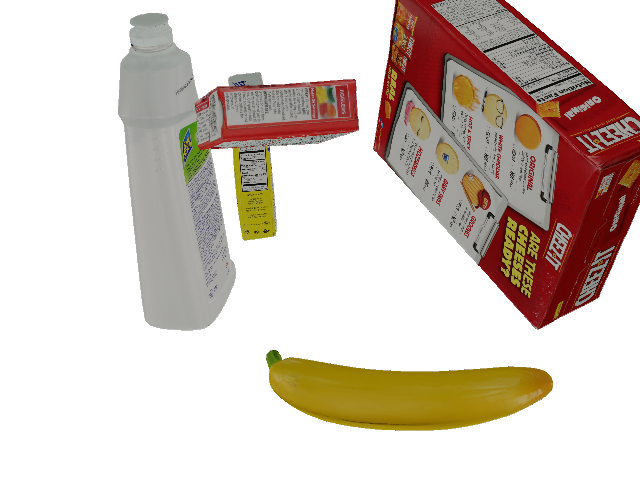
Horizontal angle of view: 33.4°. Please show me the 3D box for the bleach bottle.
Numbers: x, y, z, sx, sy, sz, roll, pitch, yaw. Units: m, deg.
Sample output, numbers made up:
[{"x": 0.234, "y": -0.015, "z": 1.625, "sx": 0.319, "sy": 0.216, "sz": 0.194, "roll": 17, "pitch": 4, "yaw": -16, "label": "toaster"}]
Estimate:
[{"x": -0.116, "y": -0.056, "z": 0.839, "sx": 0.068, "sy": 0.251, "sz": 0.102, "roll": 3, "pitch": 32, "yaw": 9, "label": "bleach bottle"}]

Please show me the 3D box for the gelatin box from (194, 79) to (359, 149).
[{"x": -0.026, "y": -0.068, "z": 0.578, "sx": 0.073, "sy": 0.030, "sz": 0.089, "roll": -5, "pitch": 3, "yaw": -14, "label": "gelatin box"}]

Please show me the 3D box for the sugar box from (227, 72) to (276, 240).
[{"x": -0.081, "y": -0.099, "z": 1.253, "sx": 0.048, "sy": 0.176, "sz": 0.093, "roll": -7, "pitch": 26, "yaw": -4, "label": "sugar box"}]

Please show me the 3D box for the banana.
[{"x": 0.047, "y": 0.094, "z": 0.688, "sx": 0.198, "sy": 0.037, "sz": 0.069, "roll": 4, "pitch": 32, "yaw": 17, "label": "banana"}]

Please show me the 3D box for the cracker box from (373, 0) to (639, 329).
[{"x": 0.131, "y": -0.070, "z": 0.769, "sx": 0.072, "sy": 0.164, "sz": 0.214, "roll": -24, "pitch": 55, "yaw": -24, "label": "cracker box"}]
